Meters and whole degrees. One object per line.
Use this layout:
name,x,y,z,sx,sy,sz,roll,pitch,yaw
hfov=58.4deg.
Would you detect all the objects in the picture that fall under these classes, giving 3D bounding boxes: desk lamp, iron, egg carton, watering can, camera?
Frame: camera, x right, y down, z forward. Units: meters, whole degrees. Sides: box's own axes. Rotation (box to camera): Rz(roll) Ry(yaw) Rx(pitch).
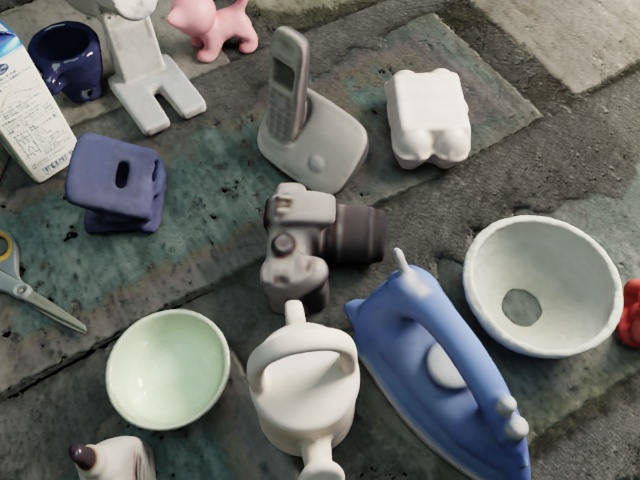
desk lamp,-0.250,-0.286,0.749,0.118,0.213,0.203,-32,65,-17
iron,0.132,0.126,0.551,0.119,0.141,0.257,-29,64,-16
egg carton,0.142,-0.163,0.763,0.107,0.069,0.150,-3,60,-2
watering can,-0.010,0.133,0.515,0.101,0.194,0.172,-28,63,-16
camera,0.006,0.002,0.647,0.137,0.101,0.143,2,59,1

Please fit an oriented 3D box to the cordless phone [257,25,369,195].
cordless phone,-0.010,-0.153,0.689,0.147,0.185,0.094,34,65,18

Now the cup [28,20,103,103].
cup,-0.338,-0.224,0.781,0.091,0.095,0.118,4,60,2

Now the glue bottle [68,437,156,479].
glue bottle,-0.178,0.199,0.488,0.037,0.173,0.078,-11,60,-7

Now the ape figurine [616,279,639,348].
ape figurine,0.355,0.075,0.612,0.076,0.092,0.078,32,64,17

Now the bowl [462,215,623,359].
bowl,0.234,0.060,0.630,0.167,0.075,0.167,0,60,0

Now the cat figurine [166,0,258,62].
cat figurine,-0.159,-0.325,0.828,0.128,0.118,0.067,-20,61,-12

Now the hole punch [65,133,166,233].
hole punch,-0.242,-0.071,0.694,0.101,0.091,0.108,-2,59,-1
